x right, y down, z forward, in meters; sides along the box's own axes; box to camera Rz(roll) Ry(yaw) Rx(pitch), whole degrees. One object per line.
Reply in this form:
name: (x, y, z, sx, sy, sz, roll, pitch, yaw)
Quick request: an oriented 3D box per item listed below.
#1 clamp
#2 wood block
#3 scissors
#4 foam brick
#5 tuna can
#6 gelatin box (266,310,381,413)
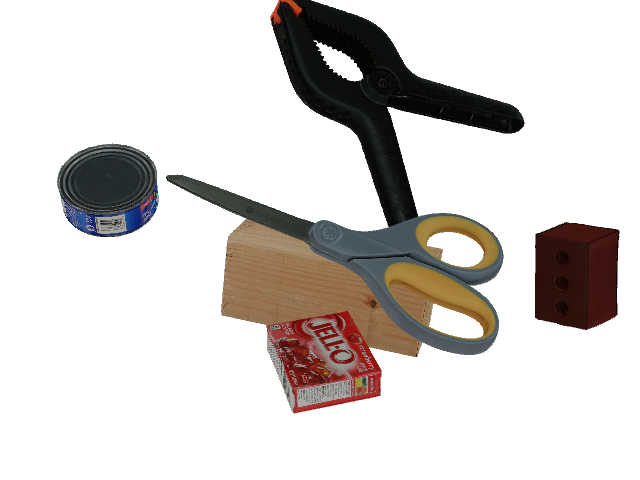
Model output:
clamp: (0.040, -0.101, 0.804, 0.210, 0.164, 0.036, 37, -32, -2)
wood block: (0.011, 0.043, 1.097, 0.206, 0.091, 0.090, 12, 22, 11)
scissors: (0.020, -0.009, 0.608, 0.202, 0.096, 0.016, 34, -36, 10)
foam brick: (0.216, 0.029, 0.898, 0.053, 0.078, 0.051, 11, 22, 42)
tuna can: (-0.185, -0.044, 0.935, 0.086, 0.086, 0.034, 0, -42, -3)
gelatin box: (0.001, 0.096, 0.863, 0.073, 0.030, 0.089, -9, 32, -13)
